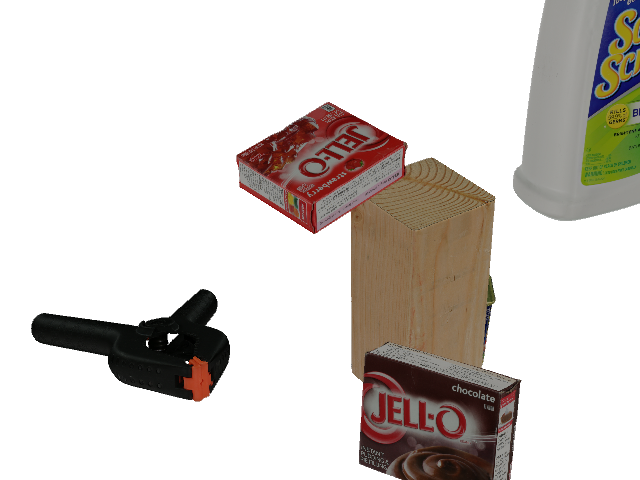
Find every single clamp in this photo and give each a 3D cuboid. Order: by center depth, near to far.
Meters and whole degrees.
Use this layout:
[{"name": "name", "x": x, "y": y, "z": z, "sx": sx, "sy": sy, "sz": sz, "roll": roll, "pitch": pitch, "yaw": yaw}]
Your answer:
[{"name": "clamp", "x": -0.123, "y": 0.080, "z": 0.863, "sx": 0.164, "sy": 0.036, "sz": 0.210, "roll": -11, "pitch": 16, "yaw": -31}]

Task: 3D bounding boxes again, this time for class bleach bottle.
[{"name": "bleach bottle", "x": 0.176, "y": -0.141, "z": 0.654, "sx": 0.102, "sy": 0.251, "sz": 0.068, "roll": -14, "pitch": 31, "yaw": -19}]

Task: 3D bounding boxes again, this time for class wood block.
[{"name": "wood block", "x": 0.087, "y": 0.045, "z": 0.943, "sx": 0.090, "sy": 0.206, "sz": 0.091, "roll": -20, "pitch": 38, "yaw": -26}]

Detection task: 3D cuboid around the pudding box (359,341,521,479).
[{"name": "pudding box", "x": 0.083, "y": 0.130, "z": 0.766, "sx": 0.114, "sy": 0.090, "sz": 0.039, "roll": 12, "pitch": 19, "yaw": 31}]

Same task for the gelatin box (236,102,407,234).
[{"name": "gelatin box", "x": 0.001, "y": -0.050, "z": 0.701, "sx": 0.089, "sy": 0.030, "sz": 0.073, "roll": -34, "pitch": 50, "yaw": -30}]

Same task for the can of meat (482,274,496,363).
[{"name": "can of meat", "x": 0.166, "y": 0.089, "z": 1.234, "sx": 0.057, "sy": 0.084, "sz": 0.102, "roll": 6, "pitch": 20, "yaw": 2}]
